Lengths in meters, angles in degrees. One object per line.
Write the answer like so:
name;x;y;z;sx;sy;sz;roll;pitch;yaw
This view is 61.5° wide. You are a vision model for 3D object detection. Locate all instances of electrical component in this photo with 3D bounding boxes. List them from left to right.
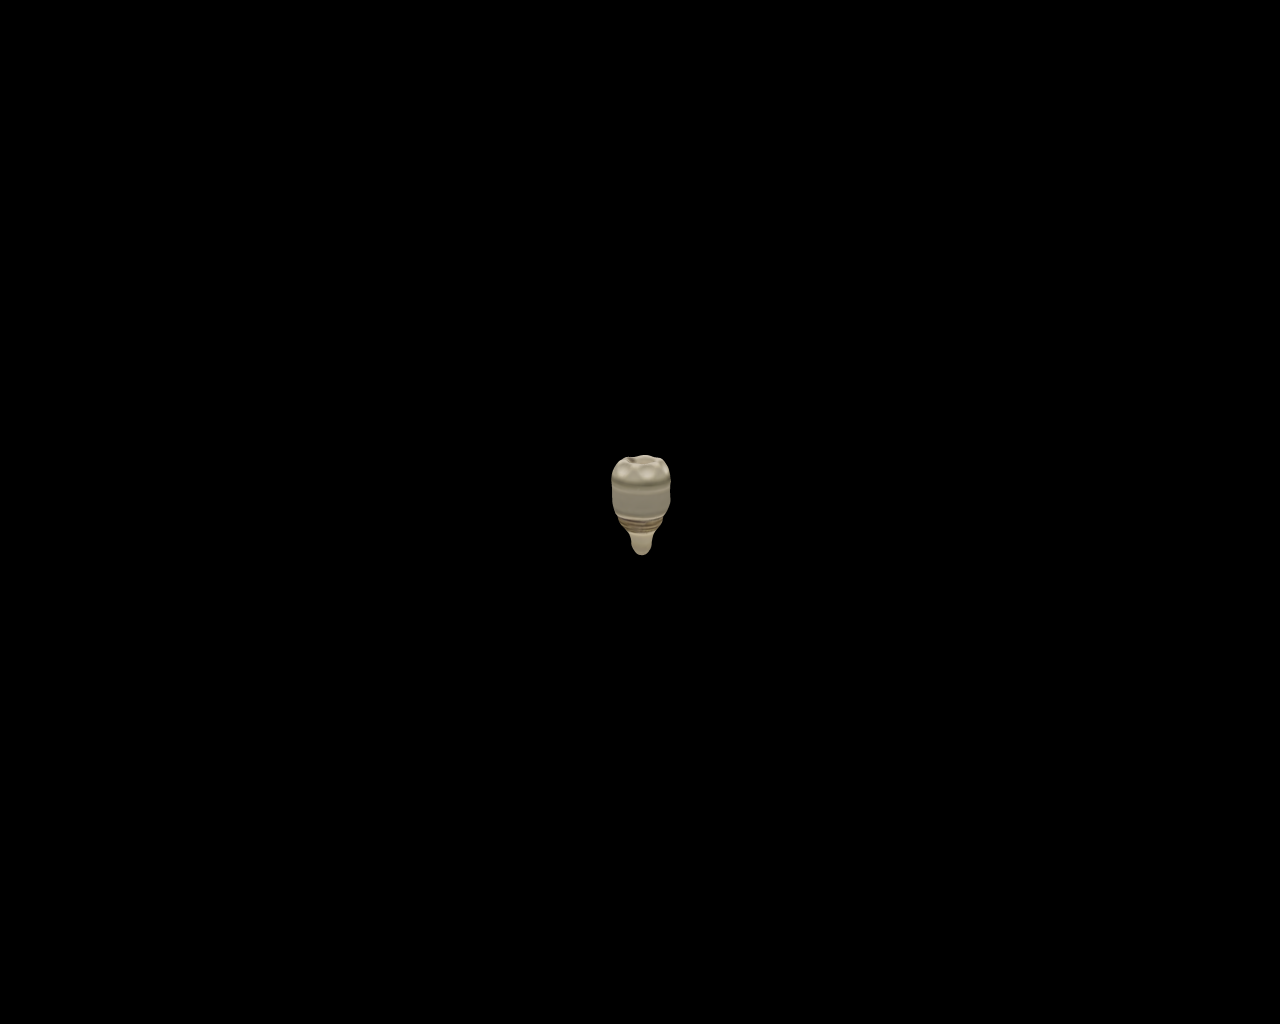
electrical component;0.001;-0.003;0.650;0.035;0.061;0.035;0;18;0
